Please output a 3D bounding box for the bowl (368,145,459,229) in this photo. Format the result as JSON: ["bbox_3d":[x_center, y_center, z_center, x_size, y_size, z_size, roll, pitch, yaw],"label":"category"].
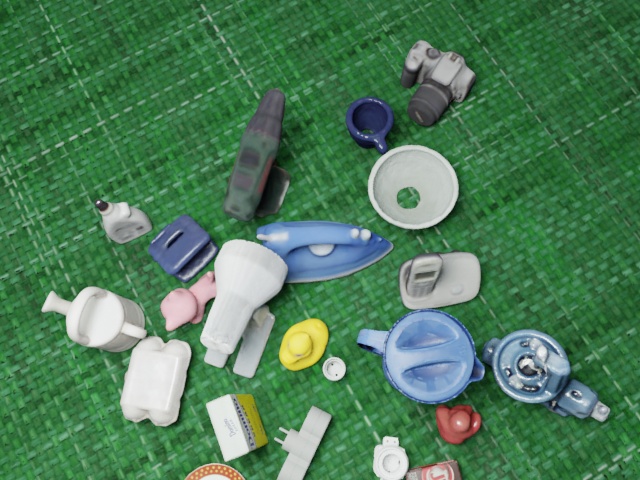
[{"bbox_3d":[0.174,-0.091,1.091,0.167,0.075,0.167,0,75,2],"label":"bowl"}]

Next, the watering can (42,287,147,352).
[{"bbox_3d":[-0.388,0.135,0.985,0.173,0.194,0.101,-4,74,1],"label":"watering can"}]

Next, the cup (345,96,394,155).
[{"bbox_3d":[0.101,-0.207,1.115,0.091,0.095,0.117,-23,75,-4],"label":"cup"}]

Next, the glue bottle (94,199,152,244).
[{"bbox_3d":[-0.368,-0.041,1.043,0.078,0.173,0.037,-24,75,-5],"label":"glue bottle"}]

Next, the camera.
[{"bbox_3d":[0.218,-0.308,1.136,0.143,0.101,0.137,32,78,10],"label":"camera"}]

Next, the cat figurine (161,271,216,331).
[{"bbox_3d":[-0.232,0.105,1.028,0.067,0.118,0.128,43,80,12],"label":"cat figurine"}]

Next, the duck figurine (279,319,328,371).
[{"bbox_3d":[-0.030,0.183,1.017,0.077,0.086,0.104,42,80,12],"label":"duck figurine"}]

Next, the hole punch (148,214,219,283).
[{"bbox_3d":[-0.261,0.012,1.068,0.101,0.091,0.109,42,80,12],"label":"hole punch"}]

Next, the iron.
[{"bbox_3d":[0.010,0.004,1.036,0.258,0.141,0.118,-5,75,0],"label":"iron"}]

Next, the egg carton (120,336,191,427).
[{"bbox_3d":[-0.290,0.249,1.015,0.107,0.069,0.150,7,75,4],"label":"egg carton"}]

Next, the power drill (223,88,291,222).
[{"bbox_3d":[-0.106,-0.132,1.041,0.075,0.208,0.230,16,76,7],"label":"power drill"}]

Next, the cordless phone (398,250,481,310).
[{"bbox_3d":[0.213,0.058,0.992,0.147,0.185,0.094,-11,74,-1],"label":"cordless phone"}]

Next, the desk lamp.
[{"bbox_3d":[-0.133,0.121,0.971,0.118,0.213,0.203,17,76,7],"label":"desk lamp"}]

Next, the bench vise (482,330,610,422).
[{"bbox_3d":[0.381,0.213,0.927,0.207,0.220,0.121,15,76,6],"label":"bench vise"}]

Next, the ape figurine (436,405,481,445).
[{"bbox_3d":[0.234,0.309,0.972,0.077,0.092,0.076,30,78,10],"label":"ape figurine"}]
